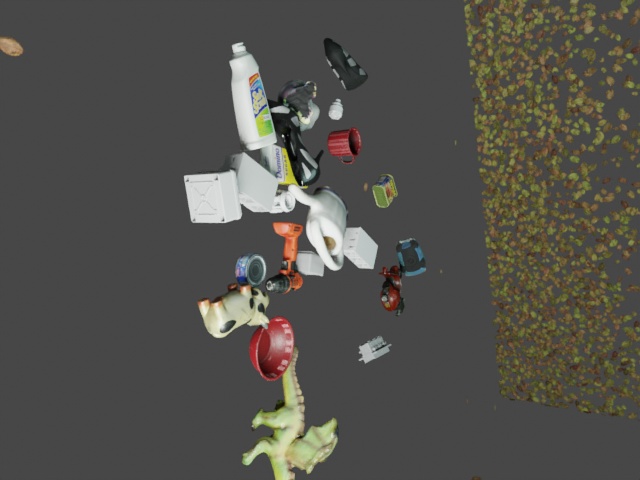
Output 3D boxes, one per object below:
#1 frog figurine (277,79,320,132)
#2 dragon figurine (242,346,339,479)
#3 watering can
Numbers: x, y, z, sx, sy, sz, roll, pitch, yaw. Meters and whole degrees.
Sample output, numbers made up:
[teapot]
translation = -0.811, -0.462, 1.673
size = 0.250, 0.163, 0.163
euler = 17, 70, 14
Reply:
[frog figurine]
translation = -0.062, -0.370, 1.442
size = 0.159, 0.123, 0.137
euler = -165, -115, -86
[dragon figurine]
translation = -0.050, 0.474, 1.290
size = 0.120, 0.242, 0.418
euler = 43, 57, -45
[watering can]
translation = 0.004, -0.074, 1.468
size = 0.230, 0.103, 0.340
euler = -80, 151, -49
